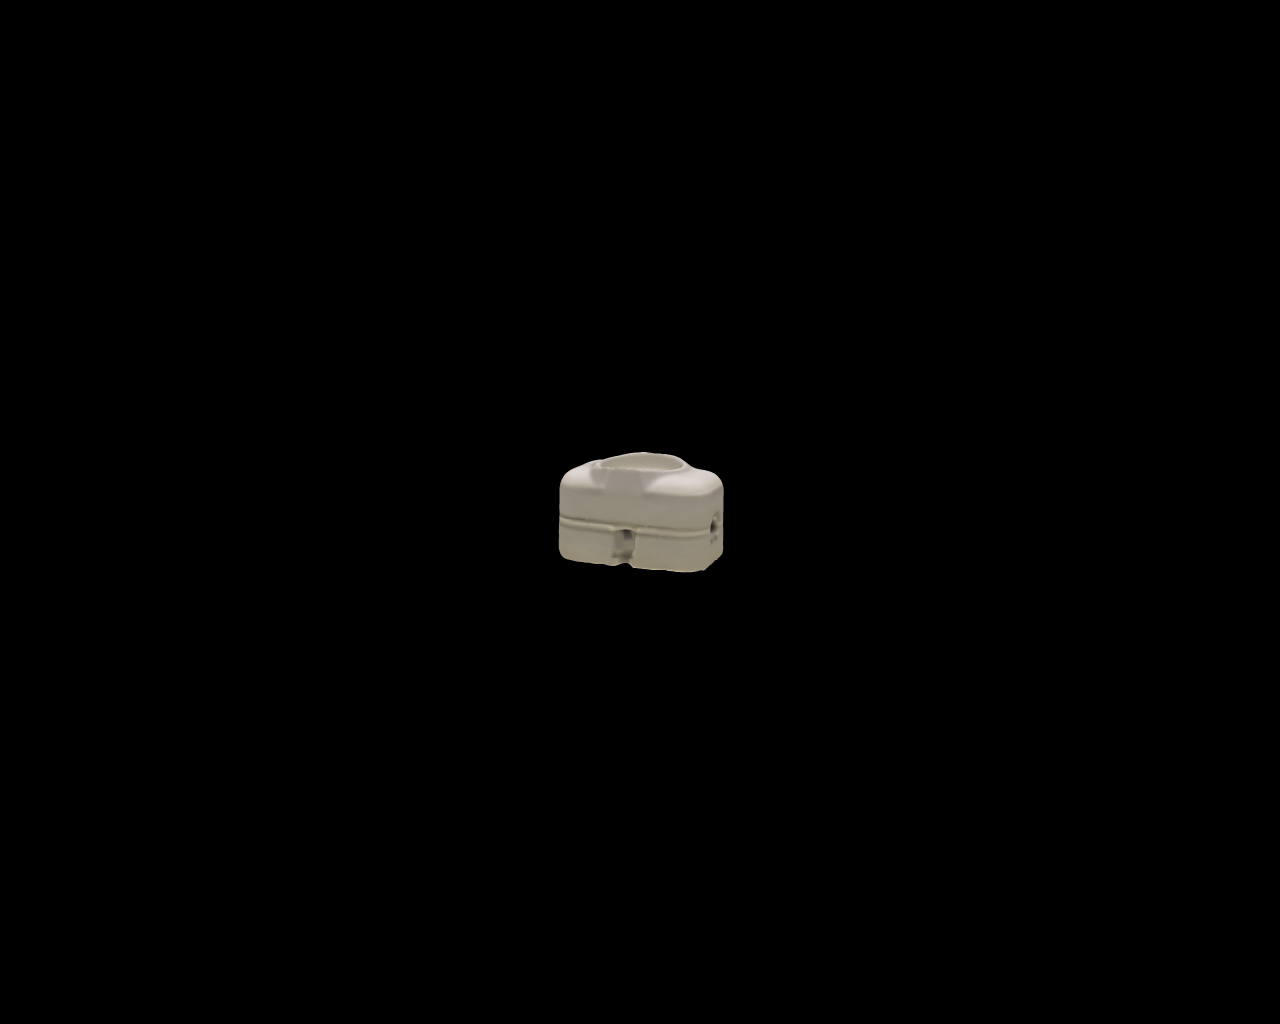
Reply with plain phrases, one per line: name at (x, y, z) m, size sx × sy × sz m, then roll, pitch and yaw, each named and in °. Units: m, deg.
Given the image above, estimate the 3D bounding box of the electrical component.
electrical component at (0.001, -0.003, 0.650) m, size 0.095 × 0.059 × 0.054 m, roll 6°, pitch 16°, yaw 22°
